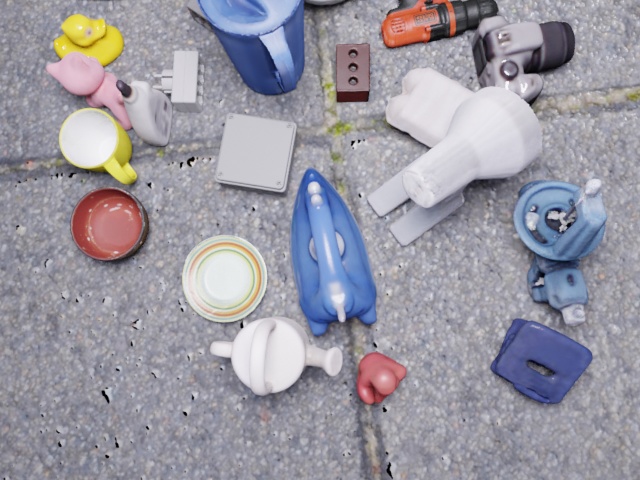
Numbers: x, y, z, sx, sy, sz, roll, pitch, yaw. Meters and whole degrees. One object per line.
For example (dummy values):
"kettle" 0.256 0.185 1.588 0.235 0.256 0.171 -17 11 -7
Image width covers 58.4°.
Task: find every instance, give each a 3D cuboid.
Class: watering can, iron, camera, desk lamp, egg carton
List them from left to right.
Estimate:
"watering can" -0.060 0.153 0.775 0.173 0.194 0.101 -17 83 0
"iron" 0.007 0.003 0.817 0.118 0.141 0.258 -13 83 1
"egg carton" 0.180 -0.191 0.870 0.150 0.069 0.107 30 85 5
"desk lamp" 0.178 -0.093 0.786 0.203 0.213 0.118 -38 83 -2
"camera" 0.312 -0.273 0.859 0.137 0.101 0.143 -11 83 1

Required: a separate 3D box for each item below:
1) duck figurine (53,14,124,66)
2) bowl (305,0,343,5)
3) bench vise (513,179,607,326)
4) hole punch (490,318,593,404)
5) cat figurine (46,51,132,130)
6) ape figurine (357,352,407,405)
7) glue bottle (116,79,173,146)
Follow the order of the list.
"duck figurine" -0.371 -0.318 0.894 0.104 0.086 0.077 -13 83 1
"bowl" 0.006 -0.438 0.902 0.167 0.075 0.167 0 83 2
"bench vise" 0.343 0.003 0.766 0.121 0.220 0.207 -25 83 -1
"hole punch" 0.313 0.175 0.812 0.108 0.091 0.101 27 85 5
"cat figurine" -0.338 -0.236 0.868 0.127 0.118 0.067 32 85 5
"ape figurine" 0.088 0.199 0.816 0.078 0.092 0.076 -17 83 0
"glue bottle" -0.258 -0.195 0.832 0.037 0.173 0.078 7 83 3
